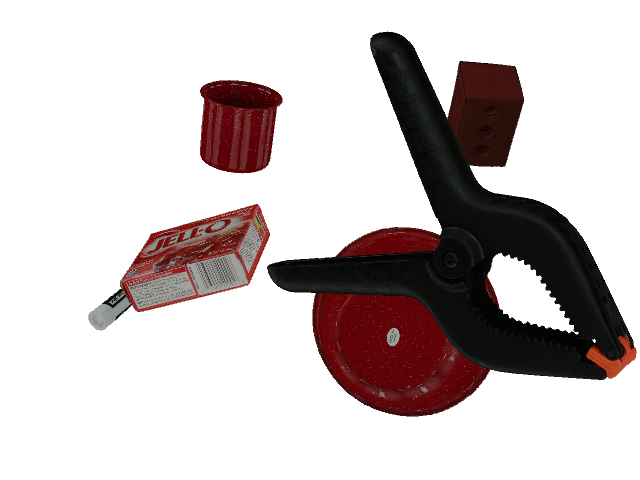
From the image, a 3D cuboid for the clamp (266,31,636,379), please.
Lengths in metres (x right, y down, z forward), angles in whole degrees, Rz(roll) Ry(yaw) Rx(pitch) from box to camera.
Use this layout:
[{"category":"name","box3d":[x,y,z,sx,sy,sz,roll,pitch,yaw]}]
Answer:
[{"category":"clamp","box3d":[0.075,-0.004,0.564,0.210,0.165,0.036,29,26,25]}]

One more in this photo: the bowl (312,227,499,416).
[{"category":"bowl","box3d":[0.063,0.072,0.869,0.162,0.162,0.055,0,7,17]}]

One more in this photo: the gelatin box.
[{"category":"gelatin box","box3d":[-0.086,0.011,0.739,0.089,0.030,0.073,-14,23,17]}]

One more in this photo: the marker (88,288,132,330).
[{"category":"marker","box3d":[-0.167,0.044,0.967,0.020,0.020,0.121,0,25,27]}]

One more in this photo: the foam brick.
[{"category":"foam brick","box3d":[0.144,-0.112,0.949,0.053,0.078,0.051,3,45,-4]}]

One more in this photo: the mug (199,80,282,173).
[{"category":"mug","box3d":[-0.090,-0.133,1.221,0.093,0.081,0.117,14,27,11]}]
